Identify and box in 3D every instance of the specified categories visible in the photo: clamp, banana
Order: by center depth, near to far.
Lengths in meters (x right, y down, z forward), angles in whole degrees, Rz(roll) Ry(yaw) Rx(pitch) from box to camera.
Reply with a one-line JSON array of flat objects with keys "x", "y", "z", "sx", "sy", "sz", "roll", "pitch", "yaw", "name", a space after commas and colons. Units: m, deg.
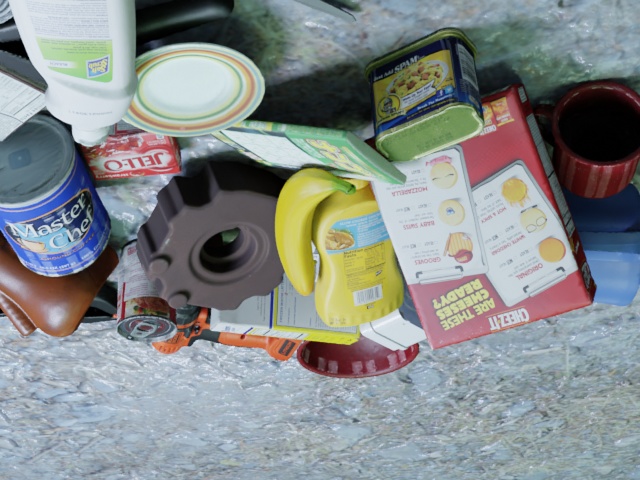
[{"x": -0.188, "y": -0.158, "z": 0.914, "sx": 0.209, "sy": 0.036, "sz": 0.165, "roll": 0, "pitch": 149, "yaw": -14, "name": "clamp"}, {"x": -0.017, "y": -0.015, "z": 1.056, "sx": 0.037, "sy": 0.070, "sz": 0.198, "roll": -27, "pitch": 158, "yaw": -26, "name": "banana"}, {"x": -0.311, "y": 0.067, "z": 1.285, "sx": 0.171, "sy": 0.039, "sz": 0.120, "roll": 5, "pitch": 155, "yaw": -24, "name": "clamp"}]

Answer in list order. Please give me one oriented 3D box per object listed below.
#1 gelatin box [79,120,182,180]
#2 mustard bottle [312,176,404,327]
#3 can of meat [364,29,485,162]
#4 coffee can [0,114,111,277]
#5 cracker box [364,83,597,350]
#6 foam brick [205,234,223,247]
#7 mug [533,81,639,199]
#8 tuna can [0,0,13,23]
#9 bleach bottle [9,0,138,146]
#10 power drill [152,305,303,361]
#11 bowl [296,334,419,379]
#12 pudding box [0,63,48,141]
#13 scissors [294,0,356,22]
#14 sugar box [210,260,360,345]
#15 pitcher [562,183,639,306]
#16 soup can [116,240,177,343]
[{"x": -0.184, "y": -0.091, "z": 1.035, "sx": 0.089, "sy": 0.030, "sz": 0.073, "roll": -4, "pitch": 150, "yaw": 2, "name": "gelatin box"}, {"x": 0.037, "y": -0.005, "z": 1.122, "sx": 0.096, "sy": 0.058, "sz": 0.192, "roll": -14, "pitch": 121, "yaw": -15, "name": "mustard bottle"}, {"x": 0.093, "y": -0.126, "z": 0.949, "sx": 0.102, "sy": 0.084, "sz": 0.057, "roll": -21, "pitch": 145, "yaw": 27, "name": "can of meat"}, {"x": -0.271, "y": -0.041, "z": 1.040, "sx": 0.103, "sy": 0.103, "sz": 0.140, "roll": -5, "pitch": 150, "yaw": 3, "name": "coffee can"}, {"x": 0.150, "y": -0.022, "z": 1.019, "sx": 0.164, "sy": 0.214, "sz": 0.072, "roll": -19, "pitch": -174, "yaw": 24, "name": "cracker box"}, {"x": -0.153, "y": 0.012, "z": 1.194, "sx": 0.051, "sy": 0.053, "sz": 0.078, "roll": -27, "pitch": 141, "yaw": 34, "name": "foam brick"}, {"x": 0.255, "y": -0.096, "z": 1.024, "sx": 0.117, "sy": 0.093, "sz": 0.081, "roll": 22, "pitch": 160, "yaw": 17, "name": "mug"}, {"x": -0.274, "y": -0.206, "z": 0.828, "sx": 0.086, "sy": 0.034, "sz": 0.086, "roll": -2, "pitch": 150, "yaw": -2, "name": "tuna can"}, {"x": -0.191, "y": -0.173, "z": 0.807, "sx": 0.102, "sy": 0.068, "sz": 0.251, "roll": 5, "pitch": 137, "yaw": -1, "name": "bleach bottle"}, {"x": -0.113, "y": 0.097, "z": 1.340, "sx": 0.187, "sy": 0.057, "sz": 0.185, "roll": 9, "pitch": 151, "yaw": -14, "name": "power drill"}, {"x": 0.048, "y": 0.126, "z": 1.402, "sx": 0.162, "sy": 0.055, "sz": 0.162, "roll": -2, "pitch": 150, "yaw": -2, "name": "bowl"}, {"x": -0.300, "y": -0.140, "z": 0.935, "sx": 0.090, "sy": 0.039, "sz": 0.113, "roll": -29, "pitch": 143, "yaw": 34, "name": "pudding box"}, {"x": -0.049, "y": -0.222, "z": 0.840, "sx": 0.201, "sy": 0.016, "sz": 0.096, "roll": 7, "pitch": 148, "yaw": -18, "name": "scissors"}, {"x": -0.039, "y": 0.068, "z": 1.256, "sx": 0.176, "sy": 0.093, "sz": 0.048, "roll": 8, "pitch": 160, "yaw": -15, "name": "sugar box"}, {"x": 0.215, "y": 0.000, "z": 1.129, "sx": 0.242, "sy": 0.145, "sz": 0.149, "roll": 2, "pitch": 136, "yaw": -3, "name": "pitcher"}, {"x": -0.196, "y": 0.058, "z": 1.217, "sx": 0.068, "sy": 0.102, "sz": 0.068, "roll": -2, "pitch": 150, "yaw": -2, "name": "soup can"}]
